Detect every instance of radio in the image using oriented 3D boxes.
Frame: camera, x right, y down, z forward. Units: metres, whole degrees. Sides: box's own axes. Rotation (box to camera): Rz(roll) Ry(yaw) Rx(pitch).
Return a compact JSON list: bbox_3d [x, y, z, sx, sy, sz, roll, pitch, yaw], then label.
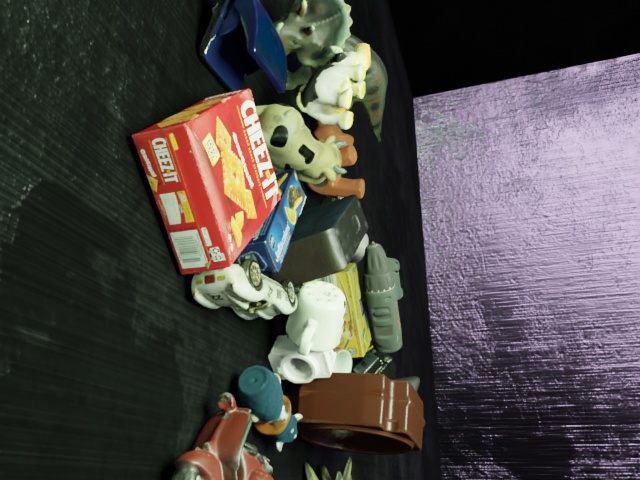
[{"bbox_3d":[-0.002,-0.003,0.899,0.229,0.131,0.073,-56,126,-66],"label":"radio"}]

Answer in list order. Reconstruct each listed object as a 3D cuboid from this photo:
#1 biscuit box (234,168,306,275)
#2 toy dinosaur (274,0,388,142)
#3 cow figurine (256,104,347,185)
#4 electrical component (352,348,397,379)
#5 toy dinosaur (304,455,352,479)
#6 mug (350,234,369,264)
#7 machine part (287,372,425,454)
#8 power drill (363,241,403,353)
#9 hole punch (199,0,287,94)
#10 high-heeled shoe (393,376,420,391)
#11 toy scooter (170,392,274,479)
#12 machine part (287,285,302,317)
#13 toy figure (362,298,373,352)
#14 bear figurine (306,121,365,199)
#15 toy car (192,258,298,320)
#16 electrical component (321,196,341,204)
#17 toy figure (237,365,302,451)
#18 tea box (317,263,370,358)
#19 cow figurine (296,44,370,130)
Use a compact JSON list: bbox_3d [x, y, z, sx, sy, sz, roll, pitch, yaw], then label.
[{"bbox_3d":[-0.075,-0.030,0.801,0.203,0.063,0.059,-76,152,-51],"label":"biscuit box"},{"bbox_3d":[0.048,-0.319,1.011,0.404,0.192,0.131,24,68,-38],"label":"toy dinosaur"},{"bbox_3d":[-0.034,-0.151,0.876,0.194,0.127,0.085,45,44,-60],"label":"cow figurine"},{"bbox_3d":[0.113,0.308,1.194,0.115,0.058,0.134,-45,137,-22],"label":"electrical component"},{"bbox_3d":[0.015,0.462,0.834,0.471,0.105,0.198,-23,98,-82],"label":"toy dinosaur"},{"bbox_3d":[0.027,-0.005,1.078,0.107,0.110,0.081,31,85,-26],"label":"mug"},{"bbox_3d":[0.059,0.284,0.867,0.200,0.202,0.087,59,31,-52],"label":"machine part"},{"bbox_3d":[0.130,0.096,1.093,0.207,0.086,0.231,-75,156,-78],"label":"power drill"},{"bbox_3d":[-0.092,-0.272,0.745,0.142,0.092,0.115,37,67,-62],"label":"hole punch"},{"bbox_3d":[0.112,0.327,1.062,0.086,0.249,0.145,45,-23,24],"label":"high-heeled shoe"},{"bbox_3d":[-0.097,0.253,0.598,0.135,0.075,0.183,-83,154,-43],"label":"toy scooter"},{"bbox_3d":[-0.038,0.145,0.895,0.084,0.039,0.138,-36,119,-65],"label":"machine part"},{"bbox_3d":[0.079,0.184,1.191,0.180,0.082,0.089,67,34,-53],"label":"toy figure"},{"bbox_3d":[0.035,-0.178,1.121,0.196,0.132,0.120,-69,149,-47],"label":"bear figurine"},{"bbox_3d":[-0.090,0.069,0.689,0.201,0.074,0.056,42,40,-65],"label":"toy car"},{"bbox_3d":[0.028,-0.058,1.180,0.102,0.045,0.078,-76,151,-51],"label":"electrical component"},{"bbox_3d":[-0.067,0.226,0.728,0.058,0.064,0.154,48,-18,44],"label":"toy figure"},{"bbox_3d":[0.031,0.135,1.021,0.068,0.098,0.169,-40,123,-69],"label":"tea box"},{"bbox_3d":[0.026,-0.259,0.874,0.068,0.098,0.167,82,24,-53],"label":"cow figurine"}]
